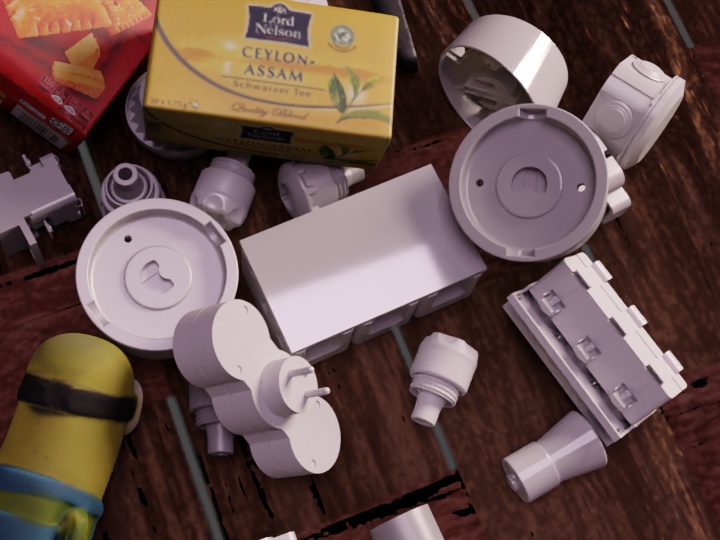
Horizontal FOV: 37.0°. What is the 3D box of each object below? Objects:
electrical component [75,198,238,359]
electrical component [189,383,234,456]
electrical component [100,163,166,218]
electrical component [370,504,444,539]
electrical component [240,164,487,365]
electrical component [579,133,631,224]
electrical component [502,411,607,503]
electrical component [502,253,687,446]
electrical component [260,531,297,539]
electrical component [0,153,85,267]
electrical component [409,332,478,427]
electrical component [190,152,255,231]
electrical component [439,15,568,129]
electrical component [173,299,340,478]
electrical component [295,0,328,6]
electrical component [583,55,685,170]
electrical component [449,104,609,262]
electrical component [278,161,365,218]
[{"bbox_3d":[-0.141,0.011,0.751,0.108,0.060,0.108,3,72,-8],"label":"electrical component"},{"bbox_3d":[-0.095,0.095,0.735,0.043,0.043,0.062,-1,71,-6],"label":"electrical component"},{"bbox_3d":[-0.165,-0.056,0.773,0.048,0.062,0.048,2,70,-5],"label":"electrical component"},{"bbox_3d":[0.043,0.201,0.710,0.043,0.043,0.081,-22,74,-13],"label":"electrical component"},{"bbox_3d":[0.000,0.000,0.770,0.150,0.061,0.089,-23,74,-13],"label":"electrical component"},{"bbox_3d":[0.157,-0.065,0.813,0.057,0.058,0.078,-27,75,-17],"label":"electrical component"},{"bbox_3d":[0.132,0.132,0.747,0.065,0.044,0.044,-28,75,-10],"label":"electrical component"},{"bbox_3d":[0.167,0.053,0.759,0.121,0.063,0.079,54,31,14],"label":"electrical component"},{"bbox_3d":[-0.070,0.209,0.689,0.078,0.058,0.057,-18,70,-12],"label":"electrical component"},{"bbox_3d":[-0.238,-0.049,0.774,0.064,0.042,0.081,-27,75,-16],"label":"electrical component"},{"bbox_3d":[0.055,0.079,0.757,0.043,0.043,0.062,23,70,3],"label":"electrical component"},{"bbox_3d":[-0.097,-0.064,0.793,0.043,0.043,0.062,18,68,1],"label":"electrical component"},{"bbox_3d":[0.107,-0.141,0.814,0.099,0.099,0.064,31,64,6],"label":"electrical component"},{"bbox_3d":[-0.053,0.077,0.696,0.138,0.074,0.052,55,41,-24],"label":"electrical component"},{"bbox_3d":[-0.058,-0.185,0.838,0.080,0.051,0.080,2,70,-5],"label":"electrical component"},{"bbox_3d":[0.209,-0.121,0.827,0.051,0.080,0.080,35,70,13],"label":"electrical component"},{"bbox_3d":[0.122,-0.056,0.752,0.108,0.060,0.108,-2,84,18],"label":"electrical component"},{"bbox_3d":[-0.027,-0.064,0.801,0.062,0.048,0.048,-23,74,-21],"label":"electrical component"}]
